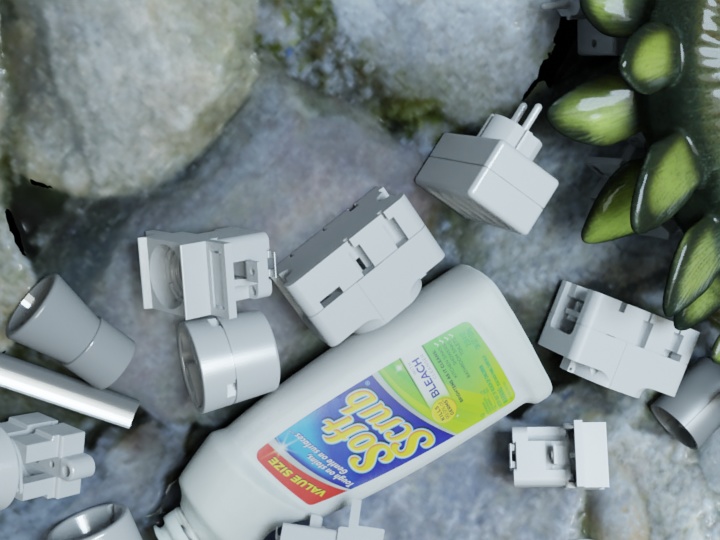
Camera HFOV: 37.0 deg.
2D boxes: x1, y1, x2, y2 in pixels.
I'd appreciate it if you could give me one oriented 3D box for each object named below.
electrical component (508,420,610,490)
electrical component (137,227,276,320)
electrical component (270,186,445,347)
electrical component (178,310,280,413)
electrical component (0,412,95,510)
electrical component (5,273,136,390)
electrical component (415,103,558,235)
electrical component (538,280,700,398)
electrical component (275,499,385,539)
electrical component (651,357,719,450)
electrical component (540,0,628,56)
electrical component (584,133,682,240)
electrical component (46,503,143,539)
[{"bbox_3d":[0.131,0.124,0.714,0.064,0.081,0.042,-3,76,8],"label":"electrical component"},{"bbox_3d":[-0.087,0.000,0.615,0.064,0.081,0.042,-11,104,-41],"label":"electrical component"},{"bbox_3d":[0.000,0.000,0.655,0.089,0.050,0.055,-39,110,-9],"label":"electrical component"},{"bbox_3d":[-0.077,0.052,0.636,0.047,0.055,0.055,-12,104,-21],"label":"electrical component"},{"bbox_3d":[-0.191,0.106,0.597,0.055,0.066,0.048,-4,104,-53],"label":"electrical component"},{"bbox_3d":[-0.161,0.038,0.610,0.065,0.044,0.044,41,85,-26],"label":"electrical component"},{"bbox_3d":[0.085,-0.069,0.655,0.047,0.083,0.075,33,88,-22],"label":"electrical component"},{"bbox_3d":[0.173,0.050,0.726,0.089,0.050,0.055,20,93,-22],"label":"electrical component"},{"bbox_3d":[-0.024,0.203,0.648,0.063,0.078,0.121,8,135,2],"label":"electrical component"},{"bbox_3d":[0.251,0.084,0.765,0.081,0.043,0.043,-42,111,-8],"label":"electrical component"},{"bbox_3d":[0.148,-0.177,0.677,0.076,0.047,0.083,-7,102,-17],"label":"electrical component"},{"bbox_3d":[0.197,-0.060,0.719,0.081,0.042,0.063,36,85,-22],"label":"electrical component"},{"bbox_3d":[-0.152,0.169,0.631,0.055,0.055,0.047,-20,102,-15],"label":"electrical component"}]
